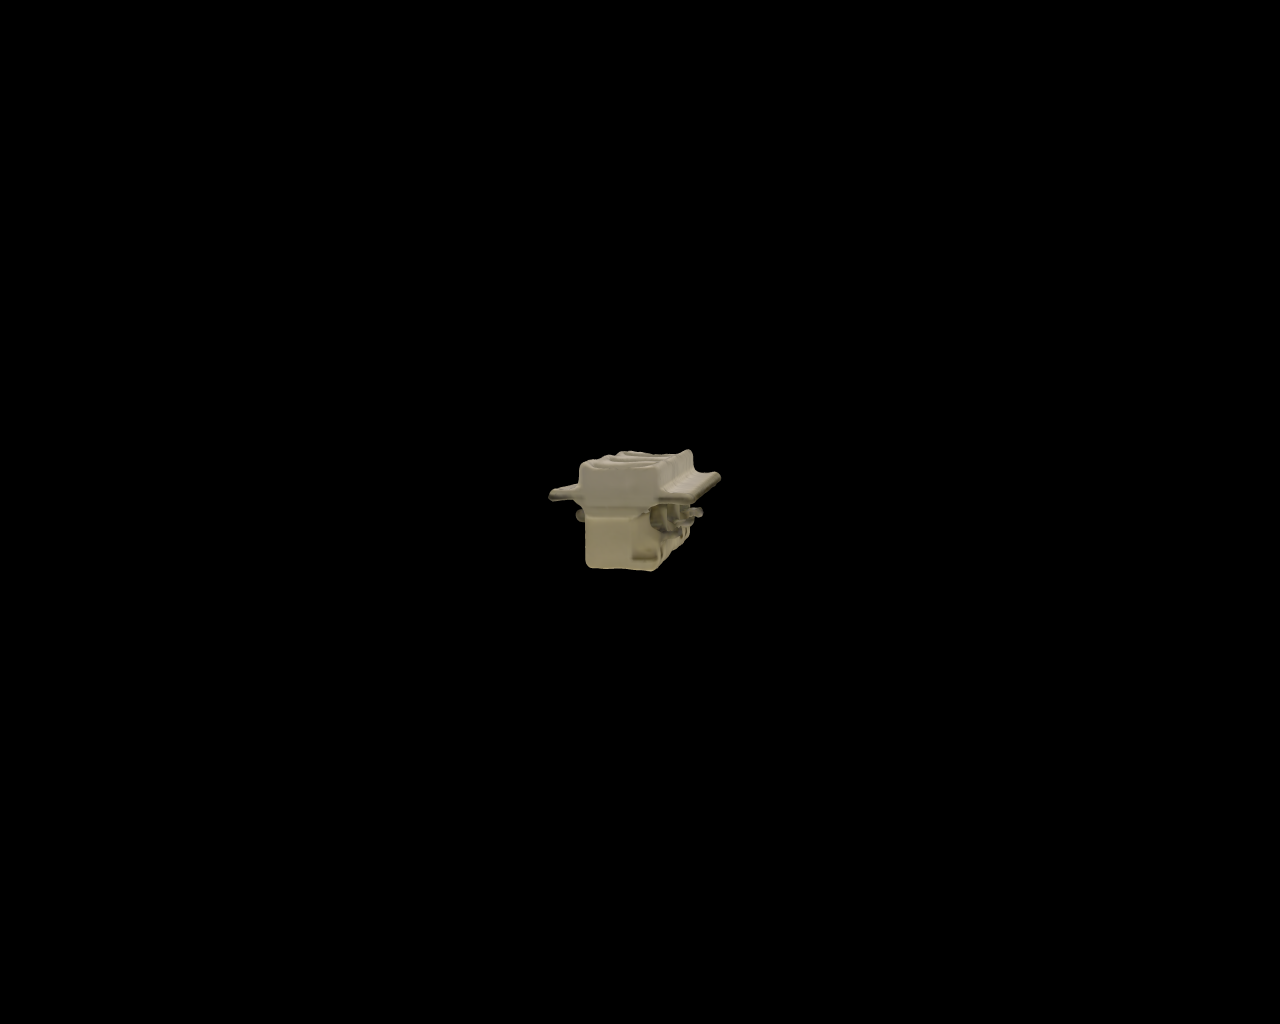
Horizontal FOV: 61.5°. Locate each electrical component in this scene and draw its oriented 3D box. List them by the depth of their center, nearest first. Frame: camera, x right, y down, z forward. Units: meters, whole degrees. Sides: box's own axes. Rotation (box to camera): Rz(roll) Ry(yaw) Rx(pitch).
[{"bbox_3d":[0.001,-0.003,0.650,0.079,0.063,0.121,1,7,11],"label":"electrical component"}]
